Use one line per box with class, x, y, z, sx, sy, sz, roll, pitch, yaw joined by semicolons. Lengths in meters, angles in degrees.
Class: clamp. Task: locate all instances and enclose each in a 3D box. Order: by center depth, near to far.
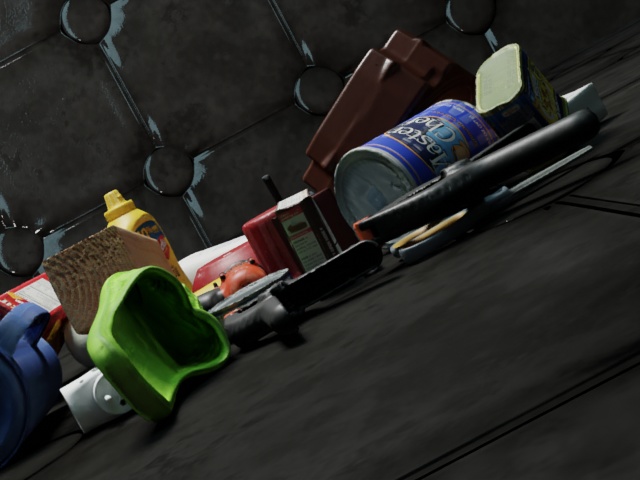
clamp;-0.022;0.048;0.884;0.120;0.039;0.172;-29;4;-28
clamp;0.126;-0.052;0.914;0.210;0.036;0.164;-29;4;3

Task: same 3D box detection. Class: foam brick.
foam brick;-0.003;-0.005;1.116;0.053;0.078;0.051;-26;6;42

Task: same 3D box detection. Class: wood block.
wood block;-0.228;0.049;1.216;0.091;0.090;0.206;-28;-6;1

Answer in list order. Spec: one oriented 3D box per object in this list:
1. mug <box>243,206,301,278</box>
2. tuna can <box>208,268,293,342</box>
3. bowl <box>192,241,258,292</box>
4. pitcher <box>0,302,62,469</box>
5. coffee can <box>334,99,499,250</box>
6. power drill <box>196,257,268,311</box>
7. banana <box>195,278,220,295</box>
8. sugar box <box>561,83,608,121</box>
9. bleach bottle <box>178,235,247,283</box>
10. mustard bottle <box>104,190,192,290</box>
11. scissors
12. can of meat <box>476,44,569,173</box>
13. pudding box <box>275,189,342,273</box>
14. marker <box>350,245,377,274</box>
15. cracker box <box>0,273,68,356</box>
mug;-0.025;-0.005;1.204;0.117;0.081;0.093;-29;5;-2
tuna can;-0.059;0.061;0.993;0.086;0.034;0.086;-28;5;2
bowl;-0.101;0.040;1.336;0.162;0.055;0.162;-28;5;2
pitcher;-0.324;0.142;1.059;0.149;0.145;0.243;-13;1;-3
coffee can;0.097;-0.065;1.031;0.140;0.103;0.103;-32;6;-39
power drill;-0.138;0.078;1.123;0.187;0.057;0.184;-29;3;-5
banana;-0.156;0.082;1.229;0.198;0.037;0.070;-27;26;-2
sugar box;0.216;-0.109;1.167;0.177;0.048;0.093;-18;13;46
bleach bottle;-0.076;0.013;1.443;0.251;0.068;0.102;-23;7;25
mustard bottle;-0.224;0.024;1.373;0.058;0.191;0.096;-26;5;27
scissors;0.140;-0.029;0.927;0.201;0.016;0.096;-30;5;-26
can of meat;0.196;-0.129;1.034;0.058;0.084;0.102;-30;31;29
pudding box;-0.006;0.001;0.988;0.039;0.090;0.113;-28;5;0
marker;0.039;0.016;0.993;0.020;0.020;0.121;-28;5;-1
cracker box;-0.379;0.141;1.328;0.164;0.072;0.213;-62;2;7
